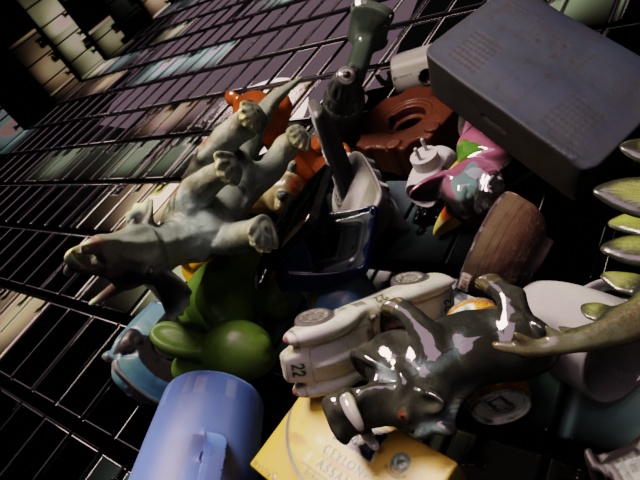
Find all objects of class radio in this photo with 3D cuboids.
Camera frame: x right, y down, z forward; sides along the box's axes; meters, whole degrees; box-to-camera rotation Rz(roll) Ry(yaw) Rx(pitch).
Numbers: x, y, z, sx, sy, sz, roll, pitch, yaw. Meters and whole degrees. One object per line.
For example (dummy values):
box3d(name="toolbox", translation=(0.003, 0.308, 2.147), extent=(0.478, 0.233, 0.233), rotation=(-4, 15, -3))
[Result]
box3d(name="radio", translation=(0.234, -0.161, 0.569), extent=(0.131, 0.073, 0.230), rotation=(-40, 61, -2))

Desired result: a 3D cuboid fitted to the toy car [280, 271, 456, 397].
box3d(name="toy car", translation=(0.053, 0.088, 0.522), extent=(0.202, 0.073, 0.056), rotation=(-19, 21, -28))

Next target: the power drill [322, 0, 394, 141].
box3d(name="power drill", translation=(0.059, -0.272, 0.853), extent=(0.086, 0.232, 0.207), rotation=(11, 74, 2))

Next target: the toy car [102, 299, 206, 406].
box3d(name="toy car", translation=(-0.216, 0.143, 0.694), extent=(0.103, 0.109, 0.162), rotation=(-32, 24, 30))

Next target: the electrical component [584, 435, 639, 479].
box3d(name="electrical component", translation=(0.252, 0.161, 0.362), extent=(0.119, 0.047, 0.075), rotation=(-26, 37, 9))

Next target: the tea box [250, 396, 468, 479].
box3d(name="tea box", translation=(0.033, 0.205, 0.460), extent=(0.170, 0.068, 0.098), rotation=(12, 55, 46))

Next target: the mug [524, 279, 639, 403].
box3d(name="mug", translation=(0.224, 0.069, 0.465), extent=(0.109, 0.080, 0.107), rotation=(-43, 27, -8))

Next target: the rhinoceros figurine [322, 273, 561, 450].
box3d(name="rhinoceros figurine", translation=(0.092, 0.103, 0.432), extent=(0.190, 0.073, 0.112), rotation=(-21, 51, 0))

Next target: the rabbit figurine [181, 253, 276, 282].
box3d(name="rabbit figurine", translation=(-0.129, 0.006, 0.766), extent=(0.122, 0.162, 0.173), rotation=(-38, 52, -27))

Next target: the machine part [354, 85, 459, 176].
box3d(name="machine part", translation=(0.139, -0.172, 0.825), extent=(0.179, 0.056, 0.179), rotation=(-21, 36, 16))

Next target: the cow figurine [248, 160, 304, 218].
box3d(name="cow figurine", translation=(-0.096, -0.076, 0.821), extent=(0.195, 0.127, 0.085), rotation=(16, 68, 7))

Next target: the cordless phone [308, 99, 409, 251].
box3d(name="cordless phone", translation=(0.037, -0.086, 0.694), extent=(0.089, 0.184, 0.147), rotation=(-24, 37, 6))

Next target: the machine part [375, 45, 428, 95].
box3d(name="machine part", translation=(0.208, -0.291, 0.892), extent=(0.243, 0.079, 0.079), rotation=(-8, 43, 32))

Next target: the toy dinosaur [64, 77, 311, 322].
box3d(name="toy dinosaur", translation=(-0.124, -0.057, 0.637), extent=(0.192, 0.131, 0.405), rotation=(-24, 24, 31))

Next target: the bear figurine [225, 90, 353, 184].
box3d(name="bear figurine", translation=(-0.050, -0.171, 0.847), extent=(0.132, 0.195, 0.120), rotation=(-39, 34, -9))

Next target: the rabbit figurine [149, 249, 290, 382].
box3d(name="rabbit figurine", translation=(-0.112, 0.096, 0.621), extent=(0.159, 0.121, 0.170), rotation=(-22, 32, -6))

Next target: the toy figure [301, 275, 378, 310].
box3d(name="toy figure", translation=(0.020, 0.054, 0.635), extent=(0.089, 0.082, 0.180), rotation=(-33, 32, -7))

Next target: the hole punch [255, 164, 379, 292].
box3d(name="hole punch", translation=(-0.001, -0.002, 0.593), extent=(0.116, 0.092, 0.142), rotation=(-39, 26, 40))

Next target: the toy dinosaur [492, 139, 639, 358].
box3d(name="toy dinosaur", translation=(0.337, -0.024, 0.423), extent=(0.471, 0.104, 0.199), rotation=(-31, 32, -27))

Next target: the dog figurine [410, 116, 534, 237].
box3d(name="dog figurine", translation=(0.196, -0.107, 0.667), extent=(0.219, 0.108, 0.192), rotation=(-39, 37, -4))
